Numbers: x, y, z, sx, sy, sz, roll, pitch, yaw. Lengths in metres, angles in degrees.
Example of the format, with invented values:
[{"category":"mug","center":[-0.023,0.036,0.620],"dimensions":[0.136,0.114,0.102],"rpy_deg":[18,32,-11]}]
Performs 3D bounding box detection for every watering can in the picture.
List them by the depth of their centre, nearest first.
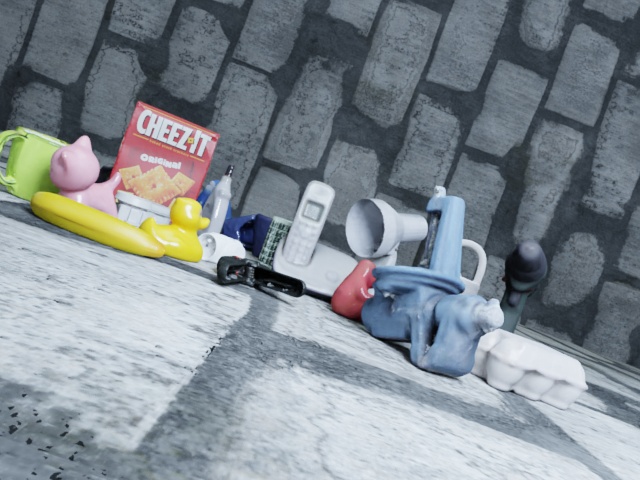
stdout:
[{"category":"watering can","center":[0.268,0.092,1.163],"dimensions":[0.101,0.194,0.172],"rpy_deg":[20,1,-13]}]

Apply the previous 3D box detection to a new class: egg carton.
[{"category":"egg carton","center":[0.273,0.169,0.766],"dimensions":[0.151,0.069,0.107],"rpy_deg":[20,1,-19]}]

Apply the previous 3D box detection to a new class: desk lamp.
[{"category":"desk lamp","center":[0.138,0.031,1.213],"dimensions":[0.204,0.213,0.117],"rpy_deg":[20,2,-40]}]

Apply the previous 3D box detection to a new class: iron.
[{"category":"iron","center":[-0.279,-0.093,1.454],"dimensions":[0.118,0.141,0.258],"rpy_deg":[21,1,-2]}]

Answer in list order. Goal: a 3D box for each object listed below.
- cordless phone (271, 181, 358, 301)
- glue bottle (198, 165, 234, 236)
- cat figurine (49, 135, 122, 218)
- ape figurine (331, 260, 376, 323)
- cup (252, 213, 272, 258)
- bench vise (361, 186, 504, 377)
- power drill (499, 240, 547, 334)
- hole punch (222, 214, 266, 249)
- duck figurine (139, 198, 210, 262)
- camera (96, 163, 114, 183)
[{"category":"cordless phone","center":[0.009,0.003,0.964],"dimensions":[0.147,0.185,0.094],"rpy_deg":[20,1,-7]},{"category":"glue bottle","center":[-0.224,-0.085,1.267],"dimensions":[0.037,0.173,0.077],"rpy_deg":[20,2,-36]},{"category":"cat figurine","center":[-0.328,-0.084,0.799],"dimensions":[0.067,0.118,0.128],"rpy_deg":[21,1,27]},{"category":"ape figurine","center":[0.062,0.075,0.870],"dimensions":[0.076,0.092,0.077],"rpy_deg":[20,1,-14]},{"category":"cup","center":[-0.101,0.003,1.271],"dimensions":[0.118,0.095,0.091],"rpy_deg":[20,1,-13]},{"category":"bench vise","center":[0.158,0.047,0.717],"dimensions":[0.206,0.220,0.122],"rpy_deg":[22,2,41]},{"category":"power drill","center":[0.325,0.110,0.968],"dimensions":[0.075,0.208,0.230],"rpy_deg":[21,1,20]},{"category":"hole punch","center":[-0.181,-0.028,1.396],"dimensions":[0.100,0.091,0.109],"rpy_deg":[21,1,28]},{"category":"duck figurine","center":[-0.205,-0.021,0.824],"dimensions":[0.077,0.086,0.105],"rpy_deg":[22,2,44]},{"category":"camera","center":[-0.428,-0.122,1.237],"dimensions":[0.143,0.101,0.137],"rpy_deg":[21,1,12]}]
